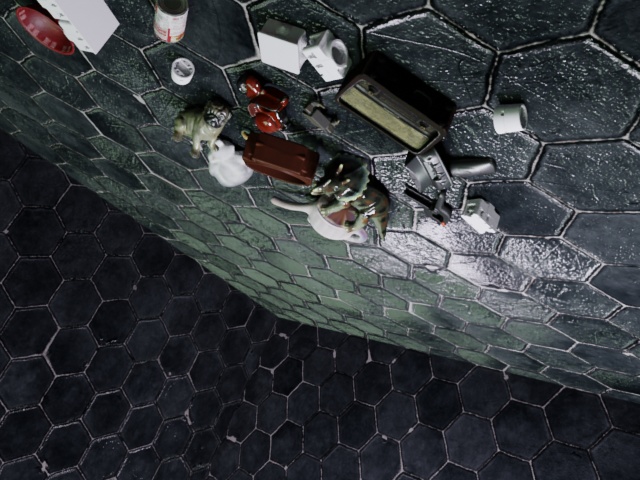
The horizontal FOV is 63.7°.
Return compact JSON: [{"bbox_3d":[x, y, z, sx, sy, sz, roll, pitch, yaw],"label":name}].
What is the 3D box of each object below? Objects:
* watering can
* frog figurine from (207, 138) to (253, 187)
[{"bbox_3d":[0.005,-0.084,1.677,0.347,0.106,0.221,26,159,-4],"label":"watering can"},{"bbox_3d":[-0.283,-0.247,1.606,0.137,0.125,0.156,-12,143,3],"label":"frog figurine"}]
